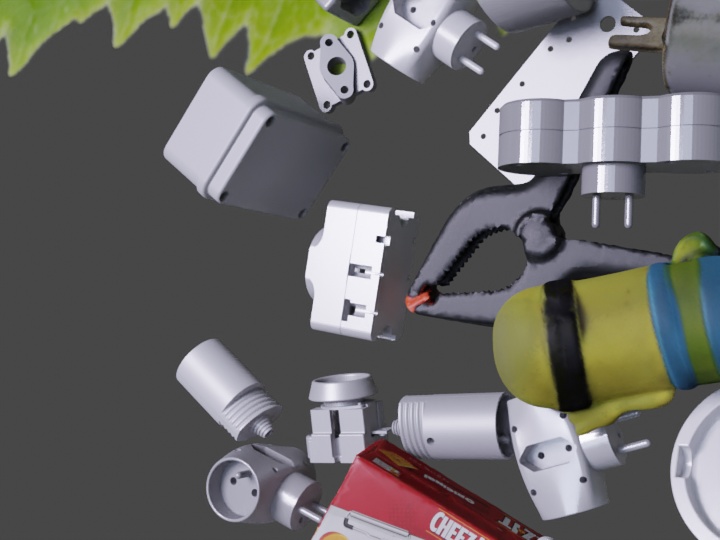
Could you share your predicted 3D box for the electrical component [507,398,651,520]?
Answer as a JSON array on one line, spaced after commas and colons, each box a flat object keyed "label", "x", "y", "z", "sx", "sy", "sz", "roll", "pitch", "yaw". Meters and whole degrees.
[{"label": "electrical component", "x": 0.140, "y": 0.108, "z": 0.668, "sx": 0.079, "sy": 0.043, "sz": 0.077, "roll": -21, "pitch": 78, "yaw": 25}]

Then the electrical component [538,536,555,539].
[{"label": "electrical component", "x": 0.107, "y": 0.228, "z": 0.602, "sx": 0.109, "sy": 0.056, "sz": 0.108, "roll": 42, "pitch": 103, "yaw": 7}]

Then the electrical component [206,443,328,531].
[{"label": "electrical component", "x": -0.054, "y": 0.156, "z": 0.748, "sx": 0.079, "sy": 0.077, "sz": 0.043, "roll": 22, "pitch": 97, "yaw": 27}]

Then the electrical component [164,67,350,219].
[{"label": "electrical component", "x": -0.069, "y": -0.085, "z": 0.749, "sx": 0.057, "sy": 0.113, "sz": 0.078, "roll": 41, "pitch": 106, "yaw": 26}]

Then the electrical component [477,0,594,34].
[{"label": "electrical component", "x": 0.096, "y": -0.201, "z": 0.674, "sx": 0.060, "sy": 0.108, "sz": 0.108, "roll": -18, "pitch": 79, "yaw": 32}]

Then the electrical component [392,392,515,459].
[{"label": "electrical component", "x": 0.059, "y": 0.103, "z": 0.710, "sx": 0.081, "sy": 0.043, "sz": 0.043, "roll": -5, "pitch": 85, "yaw": 28}]

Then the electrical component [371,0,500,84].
[{"label": "electrical component", "x": 0.058, "y": -0.161, "z": 0.725, "sx": 0.079, "sy": 0.043, "sz": 0.077, "roll": 39, "pitch": 105, "yaw": 24}]

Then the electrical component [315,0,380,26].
[{"label": "electrical component", "x": -0.008, "y": -0.232, "z": 0.761, "sx": 0.083, "sy": 0.047, "sz": 0.075, "roll": -46, "pitch": 68, "yaw": 18}]

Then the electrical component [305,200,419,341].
[{"label": "electrical component", "x": 0.000, "y": 0.000, "z": 0.743, "sx": 0.056, "sy": 0.050, "sz": 0.089, "roll": 9, "pitch": 92, "yaw": 28}]

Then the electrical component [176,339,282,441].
[{"label": "electrical component", "x": -0.093, "y": 0.093, "z": 0.791, "sx": 0.081, "sy": 0.043, "sz": 0.043, "roll": 42, "pitch": 106, "yaw": 23}]

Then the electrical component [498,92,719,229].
[{"label": "electrical component", "x": 0.149, "y": -0.061, "z": 0.630, "sx": 0.138, "sy": 0.052, "sz": 0.073, "roll": 1, "pitch": 87, "yaw": 22}]

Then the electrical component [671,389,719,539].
[{"label": "electrical component", "x": 0.237, "y": 0.119, "z": 0.601, "sx": 0.108, "sy": 0.060, "sz": 0.108, "roll": -17, "pitch": 57, "yaw": 29}]

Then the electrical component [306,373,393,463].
[{"label": "electrical component", "x": -0.010, "y": 0.102, "z": 0.746, "sx": 0.066, "sy": 0.048, "sz": 0.055, "roll": -5, "pitch": 92, "yaw": 28}]
